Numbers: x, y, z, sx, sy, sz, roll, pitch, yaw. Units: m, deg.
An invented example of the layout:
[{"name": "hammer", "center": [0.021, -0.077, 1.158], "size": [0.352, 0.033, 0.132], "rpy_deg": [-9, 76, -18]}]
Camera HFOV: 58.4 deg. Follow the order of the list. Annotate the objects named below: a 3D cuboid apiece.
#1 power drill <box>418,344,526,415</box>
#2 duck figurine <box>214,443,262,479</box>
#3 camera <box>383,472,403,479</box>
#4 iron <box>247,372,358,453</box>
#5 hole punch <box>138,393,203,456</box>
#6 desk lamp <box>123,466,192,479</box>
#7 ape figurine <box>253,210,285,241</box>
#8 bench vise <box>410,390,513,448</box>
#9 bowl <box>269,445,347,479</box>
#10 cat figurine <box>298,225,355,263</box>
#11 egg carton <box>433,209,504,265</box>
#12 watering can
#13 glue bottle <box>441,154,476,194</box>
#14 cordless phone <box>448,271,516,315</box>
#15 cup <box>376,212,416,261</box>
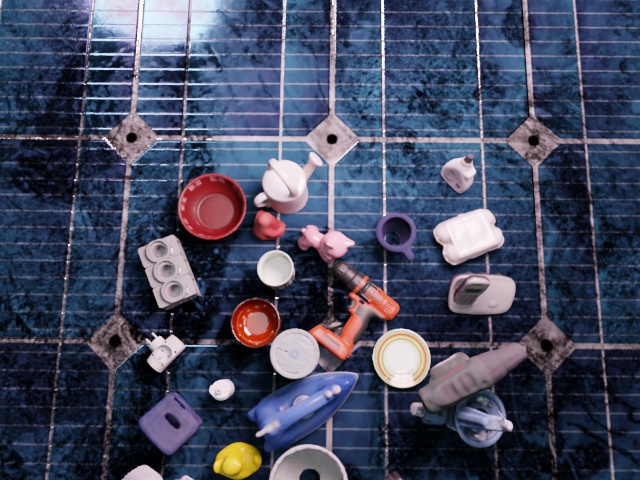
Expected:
[{"name": "power drill", "center": [0.307, 0.285, 1.210], "size": [0.229, 0.208, 0.075], "rpy_deg": [-30, 80, -5]}, {"name": "duck figurine", "center": [-0.180, 0.483, 1.236], "size": [0.104, 0.086, 0.077], "rpy_deg": [-7, 79, -1]}, {"name": "camera", "center": [0.144, 0.574, 1.209], "size": [0.137, 0.101, 0.143], "rpy_deg": [-42, 81, -7]}, {"name": "iron", "center": [-0.028, 0.356, 1.232], "size": [0.258, 0.141, 0.118], "rpy_deg": [-29, 80, -5]}, {"name": "hole punch", "center": [-0.326, 0.399, 1.251], "size": [0.108, 0.091, 0.101], "rpy_deg": [43, 82, 8]}, {"name": "desk lamp", "center": [-0.305, 0.546, 1.159], "size": [0.203, 0.213, 0.118], "rpy_deg": [28, 80, 6]}, {"name": "ape figurine", "center": [-0.124, -0.038, 1.336], "size": [0.076, 0.092, 0.078], "rpy_deg": [-30, 80, -5]}, {"name": "bench vise", "center": [0.301, 0.378, 1.186], "size": [0.207, 0.220, 0.121], "rpy_deg": [-11, 79, -2]}, {"name": "bowl", "center": [-0.025, 0.523, 1.233], "size": [0.167, 0.075, 0.167], "rpy_deg": [0, 79, 0]}, {"name": "cat figurine", "center": [0.012, 0.005, 1.313], "size": [0.127, 0.118, 0.067], "rpy_deg": [26, 80, 5]}, {"name": "egg carton", "center": [0.346, -0.010, 1.339], "size": [0.150, 0.069, 0.107], "rpy_deg": [-22, 79, -4]}, {"name": "watering can", "center": [-0.076, -0.136, 1.303], "size": [0.101, 0.194, 0.173], "rpy_deg": [32, 81, 7]}, {"name": "glue bottle", "center": [0.326, -0.163, 1.316], "size": [0.037, 0.173, 0.078], "rpy_deg": [-40, 81, -7]}, {"name": "cordless phone", "center": [0.364, 0.111, 1.256], "size": [0.147, 0.185, 0.094], "rpy_deg": [-1, 79, 0]}, {"name": "cup", "center": [0.179, 0.001, 1.325], "size": [0.092, 0.095, 0.117], "rpy_deg": [-30, 80, -5]}]
